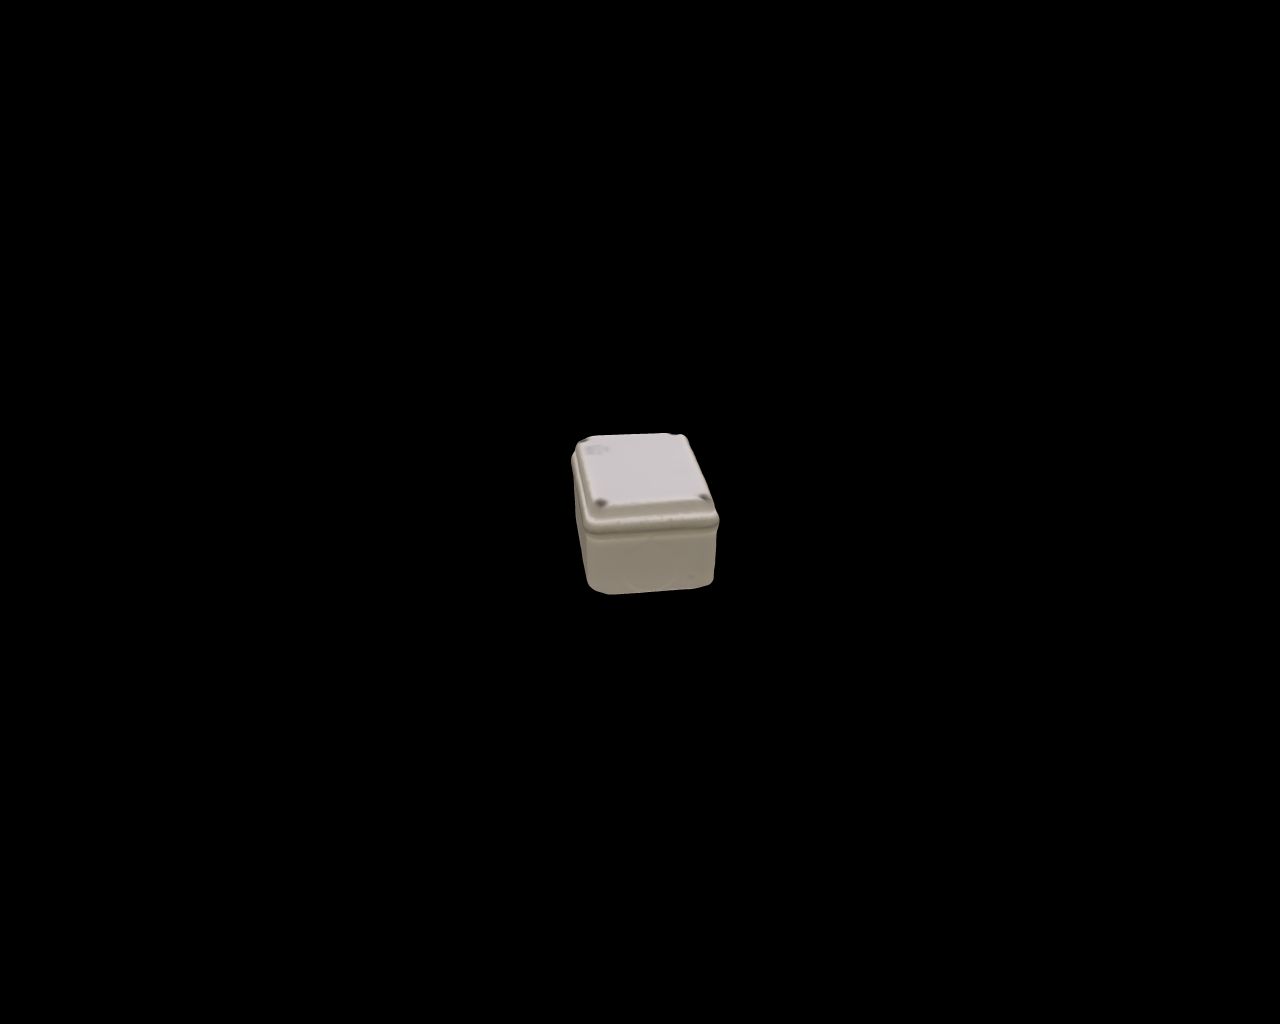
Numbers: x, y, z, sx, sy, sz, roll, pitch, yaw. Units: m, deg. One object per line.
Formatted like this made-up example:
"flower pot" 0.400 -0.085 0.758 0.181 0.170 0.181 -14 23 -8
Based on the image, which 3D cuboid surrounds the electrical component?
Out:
"electrical component" 0.001 -0.003 0.650 0.078 0.057 0.113 -3 26 -7
